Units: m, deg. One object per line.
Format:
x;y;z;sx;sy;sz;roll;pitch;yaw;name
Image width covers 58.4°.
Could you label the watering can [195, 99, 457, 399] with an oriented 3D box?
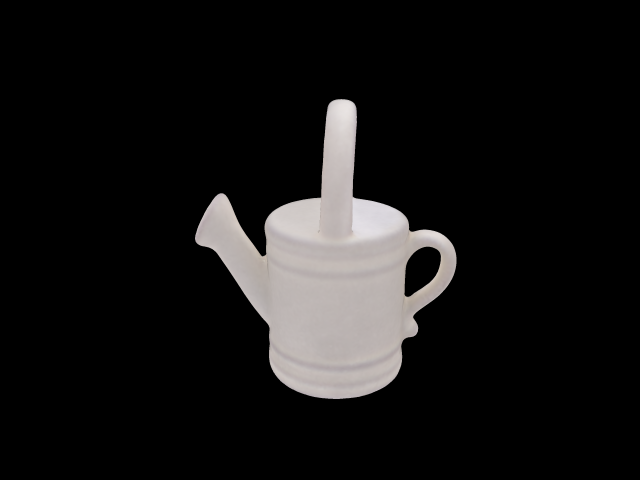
0.004;0.002;0.398;0.173;0.194;0.100;-6;22;-16;watering can
